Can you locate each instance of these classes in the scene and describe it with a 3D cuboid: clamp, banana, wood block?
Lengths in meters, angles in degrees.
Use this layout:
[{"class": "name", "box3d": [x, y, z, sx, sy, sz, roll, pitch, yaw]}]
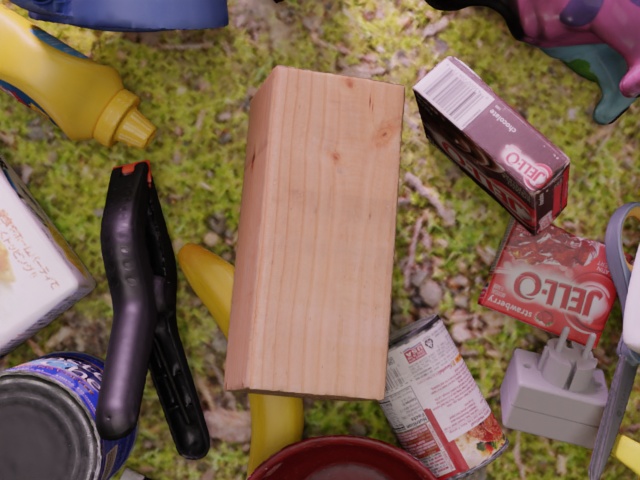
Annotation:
[{"class": "clamp", "box3d": [-0.116, 0.049, 0.728, 0.036, 0.164, 0.210, -11, 66, 8]}, {"class": "banana", "box3d": [-0.051, 0.094, 0.756, 0.069, 0.037, 0.198, -11, 89, -1]}, {"class": "wood block", "box3d": [-0.005, 0.001, 0.710, 0.090, 0.091, 0.206, 7, 80, -14]}]

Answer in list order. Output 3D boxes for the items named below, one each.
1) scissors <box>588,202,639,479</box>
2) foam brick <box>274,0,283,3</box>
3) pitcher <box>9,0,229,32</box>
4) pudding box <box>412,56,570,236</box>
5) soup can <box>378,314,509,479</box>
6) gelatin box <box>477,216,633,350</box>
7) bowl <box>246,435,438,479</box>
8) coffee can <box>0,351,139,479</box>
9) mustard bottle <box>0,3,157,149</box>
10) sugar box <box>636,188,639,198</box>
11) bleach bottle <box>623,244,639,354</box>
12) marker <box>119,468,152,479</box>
[{"class": "scissors", "box3d": [0.203, 0.056, 0.722, 0.096, 0.016, 0.201, 48, 62, -15]}, {"class": "foam brick", "box3d": [-0.021, -0.206, 0.743, 0.053, 0.078, 0.051, -28, 90, 1]}, {"class": "pitcher", "box3d": [-0.128, -0.255, 0.676, 0.145, 0.149, 0.243, 0, 106, -7]}, {"class": "pudding box", "box3d": [0.116, -0.062, 0.719, 0.039, 0.090, 0.113, -41, 70, -3]}, {"class": "soup can", "box3d": [0.077, 0.111, 0.741, 0.068, 0.068, 0.102, -29, 89, -1]}, {"class": "gelatin box", "box3d": [0.167, 0.029, 0.762, 0.089, 0.030, 0.073, 22, 89, 1]}, {"class": "bowl", "box3d": [0.019, 0.203, 0.727, 0.162, 0.055, 0.162, 1, 97, 6]}, {"class": "coffee can", "box3d": [-0.181, 0.130, 0.703, 0.103, 0.140, 0.103, 0, 89, -1]}, {"class": "mustard bottle", "box3d": [-0.197, -0.119, 0.730, 0.191, 0.096, 0.058, 31, 88, 0]}, {"class": "sugar box", "box3d": [0.327, -0.027, 0.757, 0.176, 0.048, 0.093, 31, 88, -3]}, {"class": "bleach bottle", "box3d": [0.328, 0.071, 0.726, 0.250, 0.068, 0.102, 22, 74, -18]}, {"class": "marker", "box3d": [-0.088, 0.196, 0.762, 0.121, 0.020, 0.020, 25, 89, 0]}]
